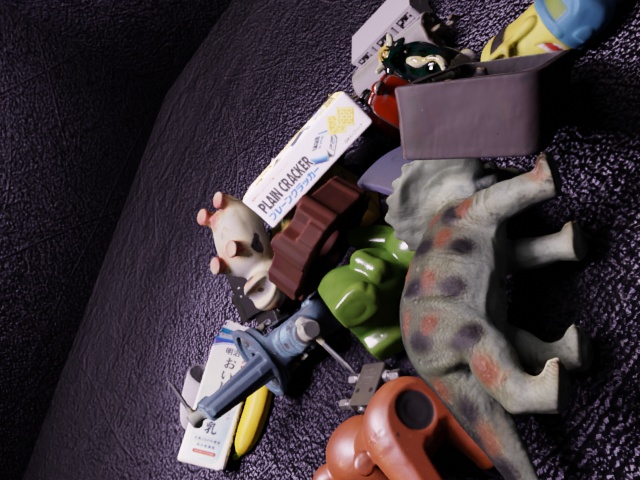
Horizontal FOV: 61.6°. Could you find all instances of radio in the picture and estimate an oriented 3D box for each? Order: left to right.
[{"bbox_3d":[0.171,-0.139,0.537,0.131,0.073,0.229,2,21,30],"label":"radio"}]

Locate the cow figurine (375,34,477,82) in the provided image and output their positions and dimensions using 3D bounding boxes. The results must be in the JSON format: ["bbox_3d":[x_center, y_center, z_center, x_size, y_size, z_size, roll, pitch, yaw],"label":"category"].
[{"bbox_3d":[0.135,-0.258,0.785,0.168,0.098,0.068,28,115,40],"label":"cow figurine"}]

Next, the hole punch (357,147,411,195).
[{"bbox_3d":[0.126,-0.088,0.727,0.115,0.092,0.142,-60,24,-3],"label":"hole punch"}]

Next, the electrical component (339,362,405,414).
[{"bbox_3d":[0.063,0.181,0.653,0.094,0.021,0.063,-24,32,48],"label":"electrical component"}]

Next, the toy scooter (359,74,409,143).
[{"bbox_3d":[0.111,-0.194,0.789,0.075,0.135,0.184,-62,27,5],"label":"toy scooter"}]

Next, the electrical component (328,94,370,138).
[{"bbox_3d":[0.050,-0.224,0.965,0.078,0.102,0.045,26,91,36],"label":"electrical component"}]

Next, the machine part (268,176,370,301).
[{"bbox_3d":[-0.002,-0.002,0.735,0.179,0.056,0.179,-50,-17,-21],"label":"machine part"}]

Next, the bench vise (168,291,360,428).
[{"bbox_3d":[-0.082,0.179,0.764,0.240,0.128,0.224,-37,9,-26],"label":"bench vise"}]

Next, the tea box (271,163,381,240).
[{"bbox_3d":[0.006,-0.033,0.867,0.169,0.098,0.068,-43,32,36],"label":"tea box"}]

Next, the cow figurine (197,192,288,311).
[{"bbox_3d":[-0.102,0.024,0.827,0.085,0.127,0.195,-47,52,31],"label":"cow figurine"}]

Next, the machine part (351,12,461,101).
[{"bbox_3d":[0.135,-0.297,0.899,0.243,0.079,0.079,-31,42,45],"label":"machine part"}]

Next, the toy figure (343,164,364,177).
[{"bbox_3d":[0.016,-0.071,0.928,0.154,0.064,0.058,-39,72,35],"label":"toy figure"}]

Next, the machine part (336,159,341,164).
[{"bbox_3d":[0.013,-0.169,1.011,0.084,0.039,0.139,-24,41,48],"label":"machine part"}]

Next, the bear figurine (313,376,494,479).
[{"bbox_3d":[0.074,0.222,0.541,0.132,0.120,0.195,43,141,20],"label":"bear figurine"}]

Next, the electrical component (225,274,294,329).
[{"bbox_3d":[-0.102,0.085,0.929,0.115,0.058,0.134,-36,78,47],"label":"electrical component"}]

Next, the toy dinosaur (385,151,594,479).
[{"bbox_3d":[0.139,0.055,0.501,0.192,0.131,0.405,-13,50,41],"label":"toy dinosaur"}]

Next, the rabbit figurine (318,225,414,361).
[{"bbox_3d":[0.091,0.042,0.679,0.170,0.121,0.159,-41,23,2],"label":"rabbit figurine"}]

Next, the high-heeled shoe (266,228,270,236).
[{"bbox_3d":[-0.144,0.054,1.107,0.249,0.086,0.145,-120,29,-77],"label":"high-heeled shoe"}]

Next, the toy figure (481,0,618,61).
[{"bbox_3d":[0.270,-0.246,0.626,0.180,0.082,0.089,-45,13,43],"label":"toy figure"}]

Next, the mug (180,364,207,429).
[{"bbox_3d":[-0.224,0.291,0.997,0.110,0.081,0.107,34,105,57],"label":"mug"}]
